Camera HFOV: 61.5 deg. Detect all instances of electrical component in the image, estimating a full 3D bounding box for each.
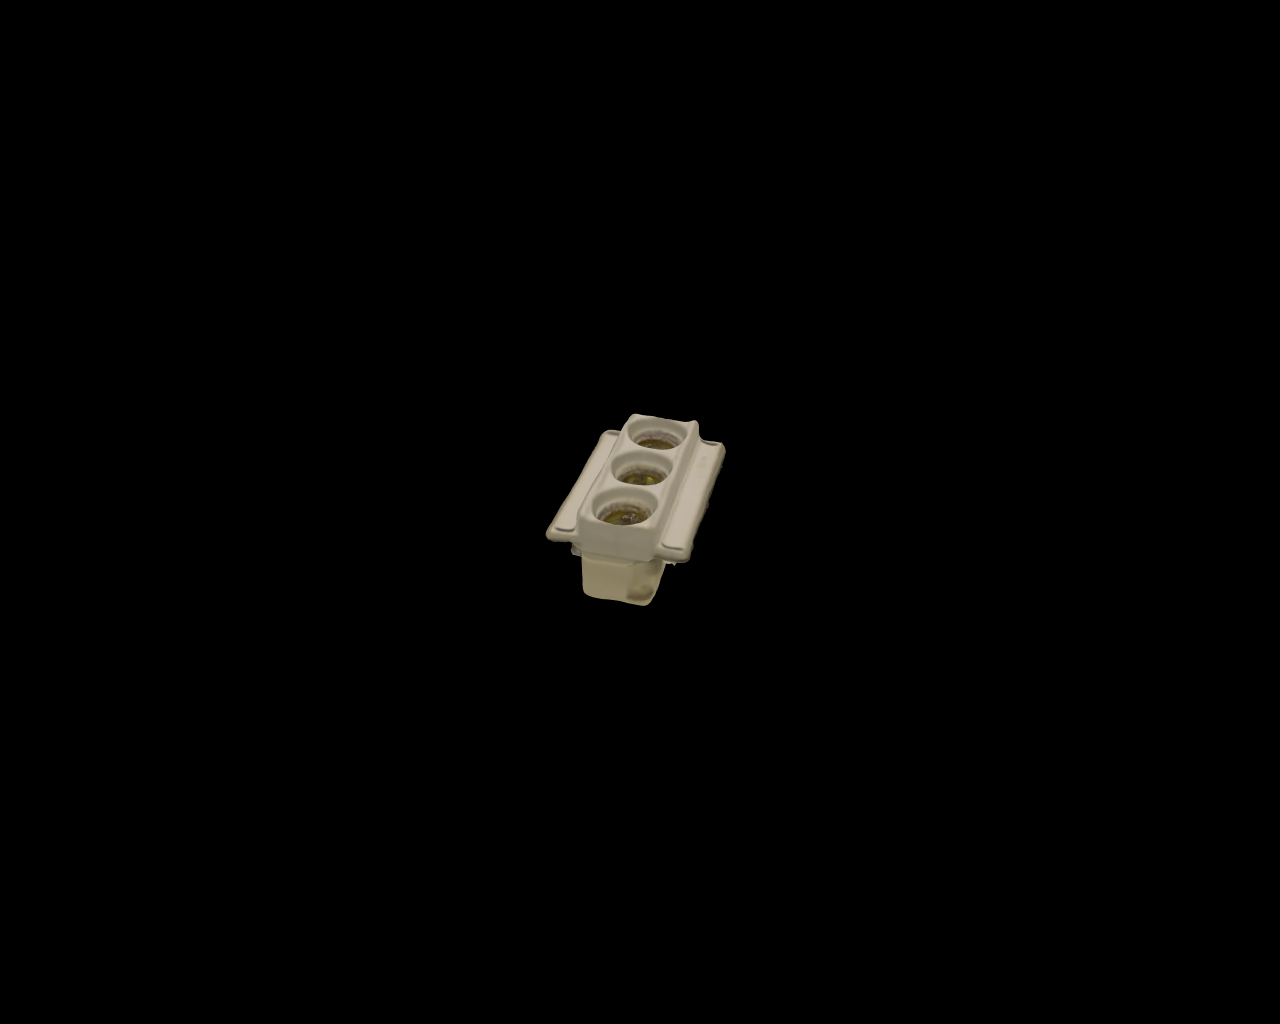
[{"bbox_3d":[0.001,-0.003,0.650,0.079,0.063,0.121,8,36,11],"label":"electrical component"}]
